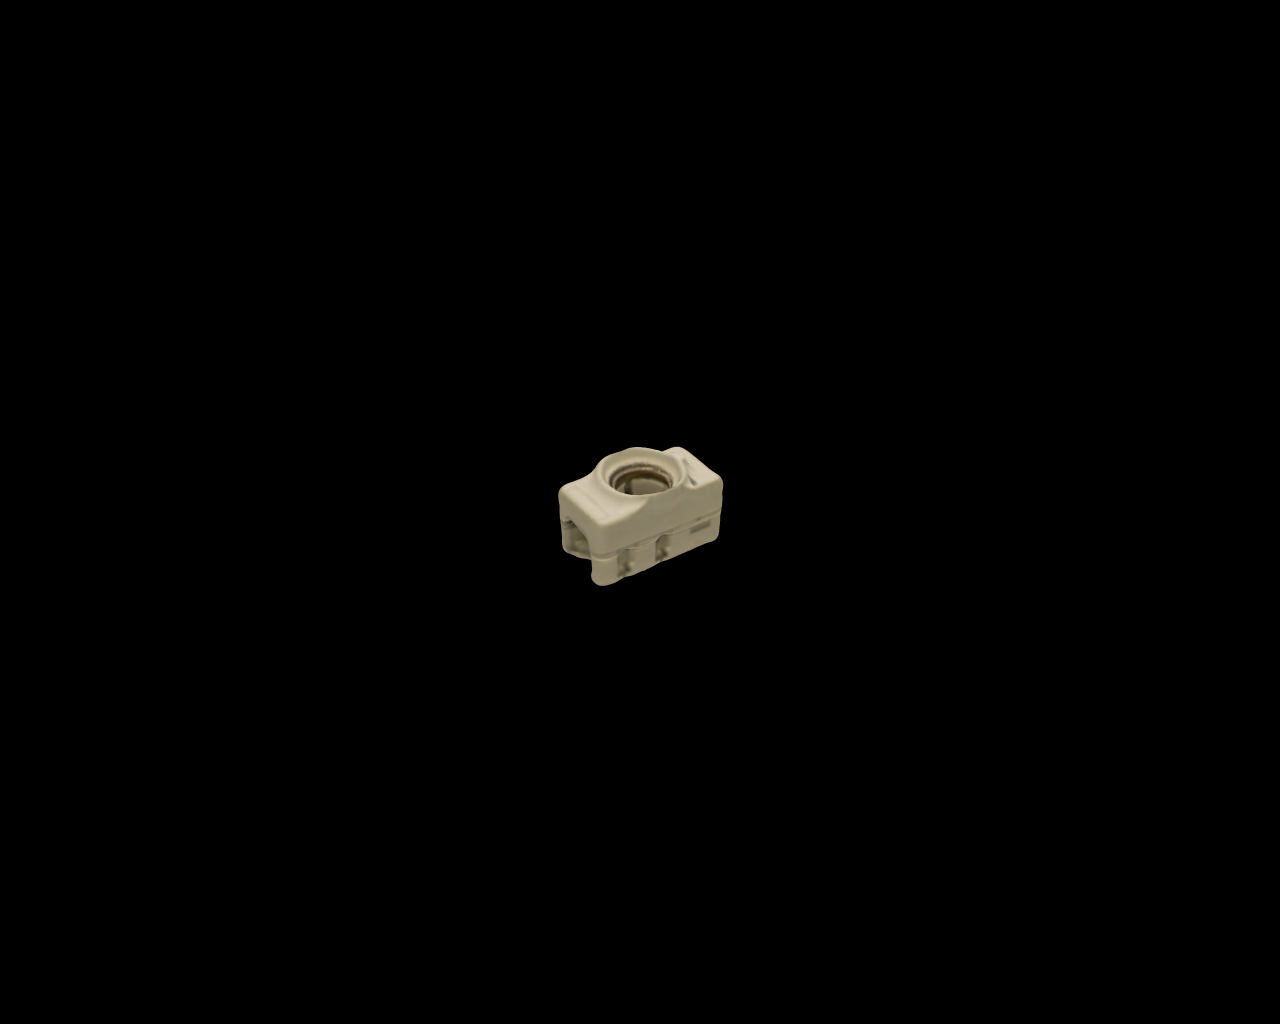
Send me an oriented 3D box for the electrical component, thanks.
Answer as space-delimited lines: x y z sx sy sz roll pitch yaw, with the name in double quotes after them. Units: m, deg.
0.001 -0.003 0.650 0.090 0.055 0.050 -21 41 -26 "electrical component"
